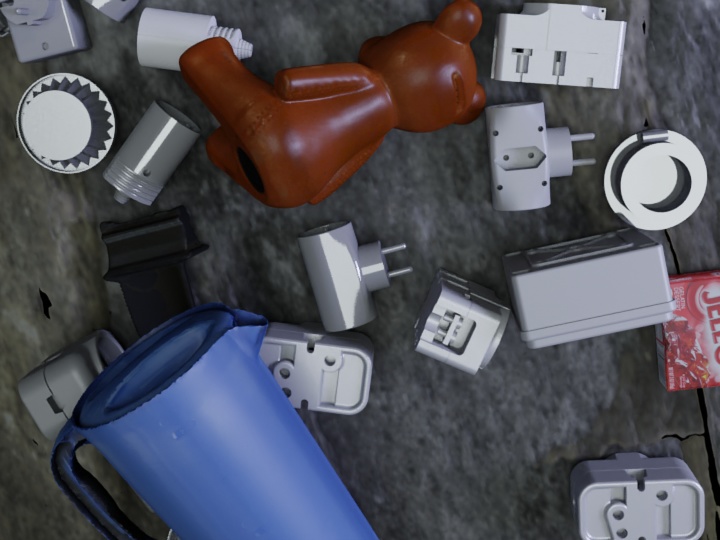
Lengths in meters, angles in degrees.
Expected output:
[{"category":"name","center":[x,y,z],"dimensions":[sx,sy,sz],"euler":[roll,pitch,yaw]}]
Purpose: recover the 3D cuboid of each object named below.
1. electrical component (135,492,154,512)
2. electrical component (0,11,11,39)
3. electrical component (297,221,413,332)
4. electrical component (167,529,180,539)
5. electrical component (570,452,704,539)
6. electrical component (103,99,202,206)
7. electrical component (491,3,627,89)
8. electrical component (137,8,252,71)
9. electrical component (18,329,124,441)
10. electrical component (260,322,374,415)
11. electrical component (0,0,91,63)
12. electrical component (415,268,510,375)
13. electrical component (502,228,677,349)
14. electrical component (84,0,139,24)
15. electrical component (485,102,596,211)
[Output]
[{"category":"electrical component","center":[-0.142,0.139,0.859],"dimensions":[0.096,0.061,0.061],"euler":[-34,98,9]},{"category":"electrical component","center":[-0.300,-0.183,0.771],"dimensions":[0.079,0.121,0.063],"euler":[-32,101,9]},{"category":"electrical component","center":[0.000,0.000,0.831],"dimensions":[0.079,0.044,0.077],"euler":[-15,100,6]},{"category":"electrical component","center":[-0.101,0.214,0.870],"dimensions":[0.099,0.064,0.099],"euler":[1,102,3]},{"category":"electrical component","center":[0.216,0.180,0.848],"dimensions":[0.095,0.059,0.053],"euler":[-3,101,4]},{"category":"electrical component","center":[-0.162,-0.085,0.823],"dimensions":[0.043,0.043,0.081],"euler":[37,101,-5]},{"category":"electrical component","center":[0.144,-0.165,0.786],"dimensions":[0.089,0.050,0.055],"euler":[4,102,2]},{"category":"electrical component","center":[-0.121,-0.169,0.803],"dimensions":[0.081,0.043,0.043],"euler":[8,102,1]},{"category":"electrical component","center":[-0.214,0.085,0.834],"dimensions":[0.059,0.095,0.053],"euler":[-27,99,8]},{"category":"electrical component","center":[-0.038,0.074,0.840],"dimensions":[0.095,0.059,0.053],"euler":[7,102,2]},{"category":"electrical component","center":[-0.240,-0.197,0.788],"dimensions":[0.047,0.075,0.083],"euler":[-12,101,6]},{"category":"electrical component","center":[0.077,0.039,0.811],"dimensions":[0.056,0.089,0.050],"euler":[23,102,-2]},{"category":"electrical component","center":[0.164,0.011,0.792],"dimensions":[0.109,0.108,0.056],"euler":[-12,98,6]},{"category":"electrical component","center":[-0.187,-0.237,0.792],"dimensions":[0.079,0.044,0.077],"euler":[36,101,-4]},{"category":"electrical component","center":[0.136,-0.087,0.806],"dimensions":[0.079,0.043,0.077],"euler":[-5,101,4]}]
